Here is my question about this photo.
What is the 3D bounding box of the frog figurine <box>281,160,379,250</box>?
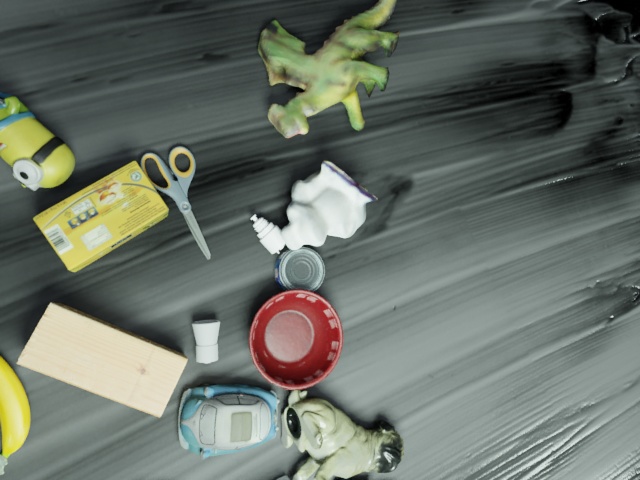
[{"bbox_3d":[0.003,-0.045,0.898,0.136,0.124,0.159,38,90,-24],"label":"frog figurine"}]

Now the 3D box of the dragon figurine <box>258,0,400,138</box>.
[{"bbox_3d":[0.008,-0.351,0.954,0.242,0.120,0.417,15,68,-8],"label":"dragon figurine"}]
